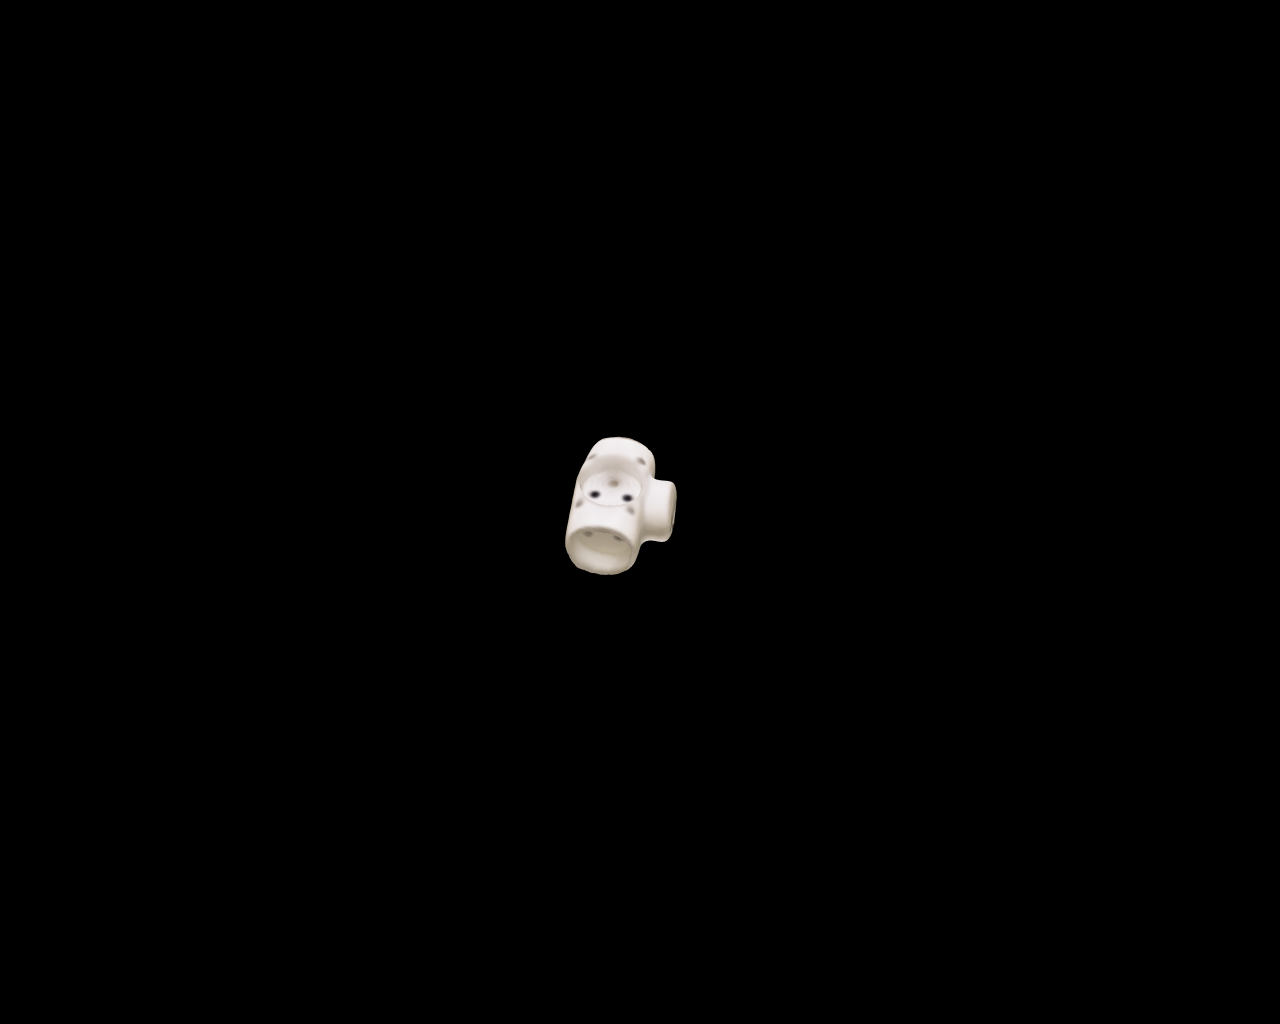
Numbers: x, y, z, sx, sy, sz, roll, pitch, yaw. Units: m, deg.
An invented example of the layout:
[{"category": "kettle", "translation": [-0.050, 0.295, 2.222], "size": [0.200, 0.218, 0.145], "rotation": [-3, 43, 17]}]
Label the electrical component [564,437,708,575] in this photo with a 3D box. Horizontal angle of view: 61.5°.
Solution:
[{"category": "electrical component", "translation": [0.001, -0.003, 0.650], "size": [0.079, 0.077, 0.044], "rotation": [7, -43, 7]}]
